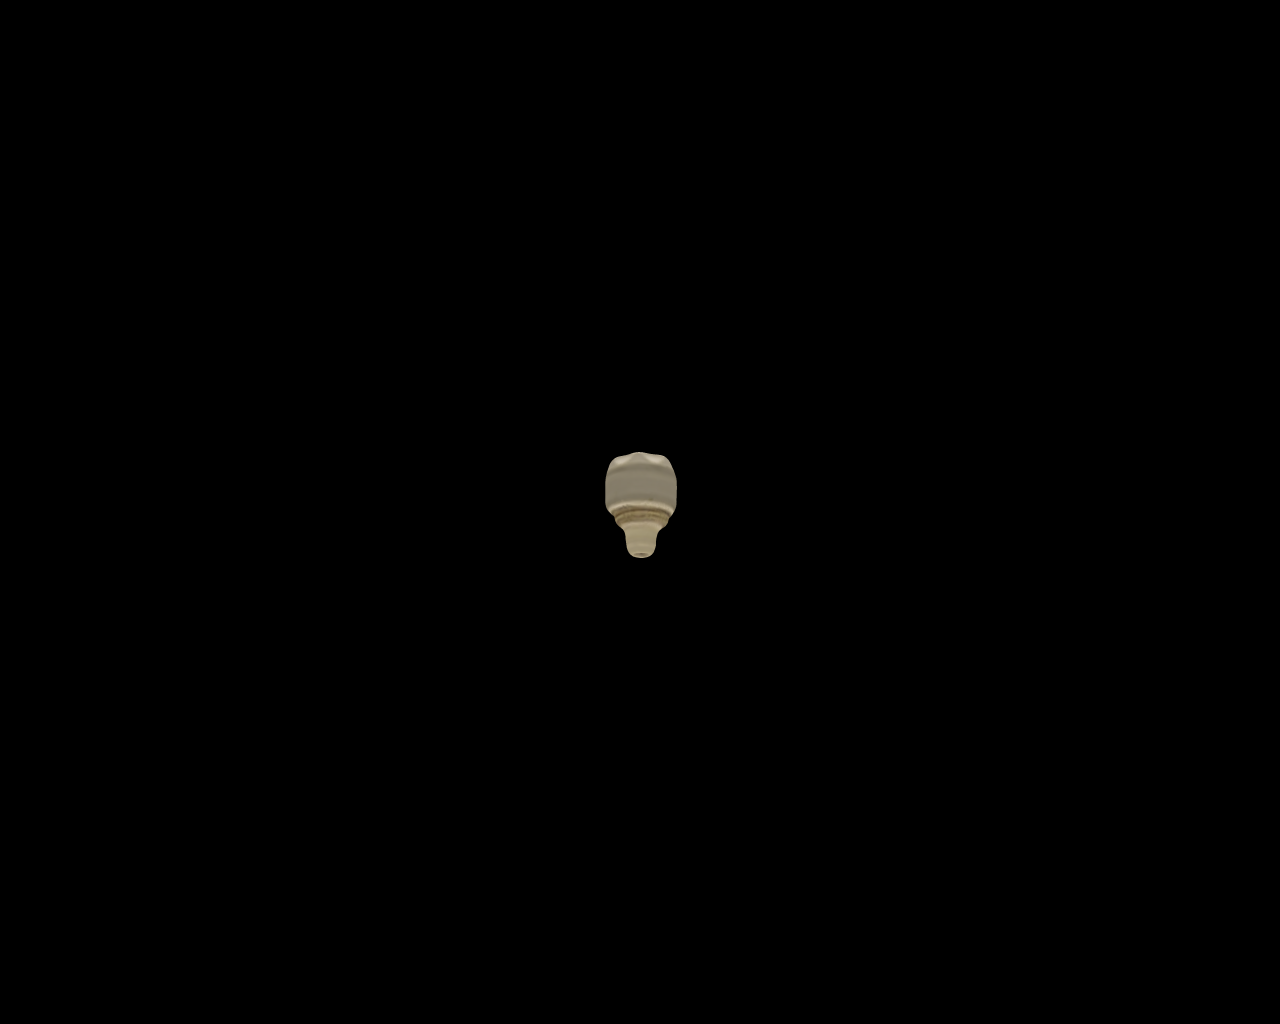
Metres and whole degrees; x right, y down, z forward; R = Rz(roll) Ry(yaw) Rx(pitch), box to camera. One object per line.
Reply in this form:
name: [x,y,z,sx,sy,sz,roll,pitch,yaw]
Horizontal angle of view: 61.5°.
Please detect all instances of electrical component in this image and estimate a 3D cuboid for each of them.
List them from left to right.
electrical component: [0.001,-0.003,0.650,0.043,0.062,0.043,0,-18,0]
